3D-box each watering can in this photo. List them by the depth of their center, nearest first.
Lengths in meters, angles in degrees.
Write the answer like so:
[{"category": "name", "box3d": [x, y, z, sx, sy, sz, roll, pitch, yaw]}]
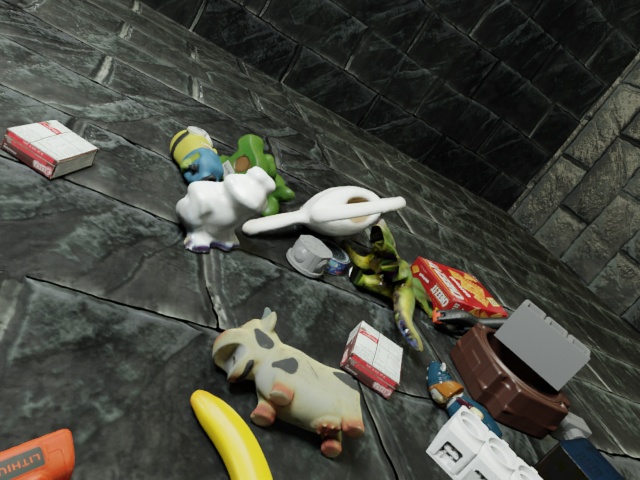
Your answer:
[{"category": "watering can", "box3d": [0.003, -0.055, 1.088, 0.348, 0.104, 0.224, -9, 3, -12]}]

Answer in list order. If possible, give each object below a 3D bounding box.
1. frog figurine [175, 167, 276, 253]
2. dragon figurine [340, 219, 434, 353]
[{"category": "frog figurine", "box3d": [-0.156, -0.066, 0.853, 0.136, 0.157, 0.125, 17, 25, -41]}, {"category": "dragon figurine", "box3d": [0.179, 0.095, 1.105, 0.240, 0.121, 0.420, 28, 29, -40]}]
